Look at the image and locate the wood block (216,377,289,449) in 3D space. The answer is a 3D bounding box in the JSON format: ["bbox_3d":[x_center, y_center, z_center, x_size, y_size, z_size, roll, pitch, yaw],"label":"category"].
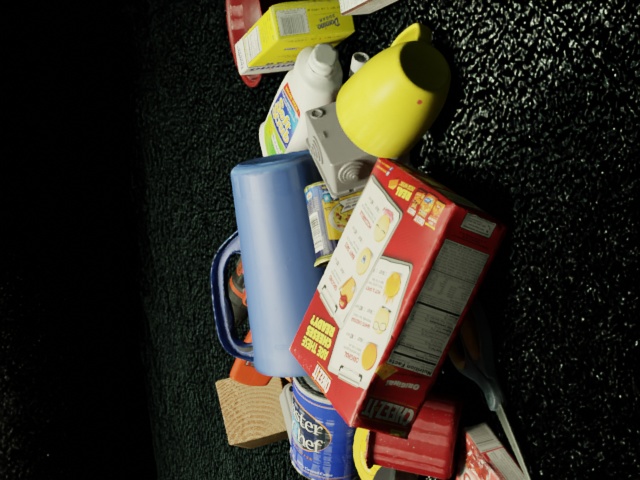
[{"bbox_3d":[-0.084,0.245,1.542,0.206,0.090,0.091,75,180,-77],"label":"wood block"}]

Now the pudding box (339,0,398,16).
[{"bbox_3d":[0.048,-0.274,1.047,0.114,0.039,0.090,-170,71,-73],"label":"pudding box"}]

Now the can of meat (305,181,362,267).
[{"bbox_3d":[0.038,-0.022,1.107,0.057,0.102,0.084,144,117,-74],"label":"can of meat"}]

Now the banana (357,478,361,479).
[{"bbox_3d":[0.038,0.360,1.374,0.037,0.069,0.198,3,98,34],"label":"banana"}]

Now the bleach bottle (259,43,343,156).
[{"bbox_3d":[-0.018,-0.155,1.238,0.251,0.068,0.102,114,145,-65],"label":"bleach bottle"}]

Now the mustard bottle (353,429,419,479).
[{"bbox_3d":[0.084,0.206,1.156,0.192,0.058,0.096,104,149,-51],"label":"mustard bottle"}]

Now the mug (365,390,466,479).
[{"bbox_3d":[0.096,0.191,1.041,0.117,0.081,0.093,79,-156,-55],"label":"mug"}]

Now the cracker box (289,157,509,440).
[{"bbox_3d":[0.067,0.048,0.972,0.214,0.072,0.164,-66,26,10],"label":"cracker box"}]

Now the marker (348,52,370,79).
[{"bbox_3d":[0.035,-0.155,1.177,0.121,0.020,0.020,103,151,-50],"label":"marker"}]

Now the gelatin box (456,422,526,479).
[{"bbox_3d":[0.158,0.225,0.986,0.089,0.030,0.073,-125,30,-54],"label":"gelatin box"}]

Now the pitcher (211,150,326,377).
[{"bbox_3d":[-0.039,0.027,1.213,0.145,0.149,0.243,8,111,61],"label":"pitcher"}]

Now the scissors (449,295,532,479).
[{"bbox_3d":[0.153,0.143,0.984,0.096,0.016,0.202,128,130,-68],"label":"scissors"}]

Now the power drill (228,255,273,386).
[{"bbox_3d":[-0.086,0.096,1.389,0.187,0.057,0.185,-99,29,-47],"label":"power drill"}]

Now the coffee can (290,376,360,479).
[{"bbox_3d":[0.016,0.211,1.294,0.103,0.102,0.140,-122,28,-50],"label":"coffee can"}]

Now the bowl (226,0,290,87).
[{"bbox_3d":[-0.074,-0.282,1.384,0.162,0.055,0.162,170,90,-72],"label":"bowl"}]

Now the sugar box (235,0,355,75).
[{"bbox_3d":[-0.033,-0.231,1.227,0.176,0.093,0.048,159,102,-73],"label":"sugar box"}]

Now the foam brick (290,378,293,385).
[{"bbox_3d":[-0.002,0.146,1.356,0.053,0.078,0.051,113,145,-57],"label":"foam brick"}]
